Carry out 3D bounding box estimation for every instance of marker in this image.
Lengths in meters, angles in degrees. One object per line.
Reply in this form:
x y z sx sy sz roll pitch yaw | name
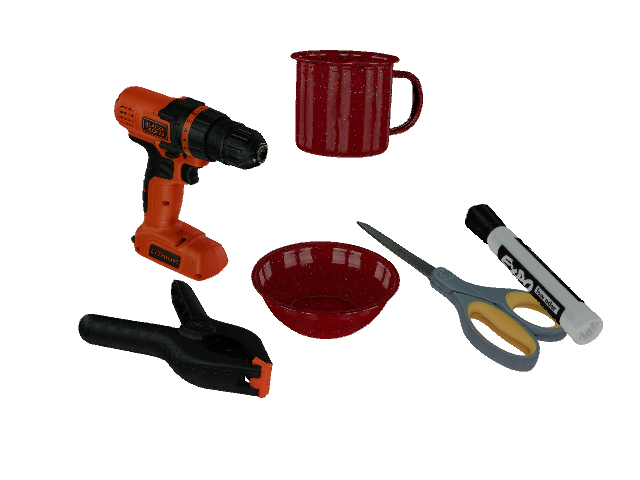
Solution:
0.120 0.016 0.620 0.020 0.020 0.121 0 34 -30 | marker

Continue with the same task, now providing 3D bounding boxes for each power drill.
-0.133 -0.055 1.104 0.185 0.188 0.057 23 35 29 | power drill

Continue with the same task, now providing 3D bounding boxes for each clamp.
-0.103 0.080 0.897 0.172 0.039 0.120 21 34 24 | clamp

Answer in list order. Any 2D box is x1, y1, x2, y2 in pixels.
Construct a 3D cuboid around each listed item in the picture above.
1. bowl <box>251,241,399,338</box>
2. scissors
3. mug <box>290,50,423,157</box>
0.005 0.061 1.170 0.162 0.055 0.162 1 28 -1 | bowl
0.118 0.033 0.855 0.096 0.016 0.202 -10 39 -28 | scissors
0.031 -0.118 0.920 0.117 0.081 0.093 -2 16 -14 | mug
